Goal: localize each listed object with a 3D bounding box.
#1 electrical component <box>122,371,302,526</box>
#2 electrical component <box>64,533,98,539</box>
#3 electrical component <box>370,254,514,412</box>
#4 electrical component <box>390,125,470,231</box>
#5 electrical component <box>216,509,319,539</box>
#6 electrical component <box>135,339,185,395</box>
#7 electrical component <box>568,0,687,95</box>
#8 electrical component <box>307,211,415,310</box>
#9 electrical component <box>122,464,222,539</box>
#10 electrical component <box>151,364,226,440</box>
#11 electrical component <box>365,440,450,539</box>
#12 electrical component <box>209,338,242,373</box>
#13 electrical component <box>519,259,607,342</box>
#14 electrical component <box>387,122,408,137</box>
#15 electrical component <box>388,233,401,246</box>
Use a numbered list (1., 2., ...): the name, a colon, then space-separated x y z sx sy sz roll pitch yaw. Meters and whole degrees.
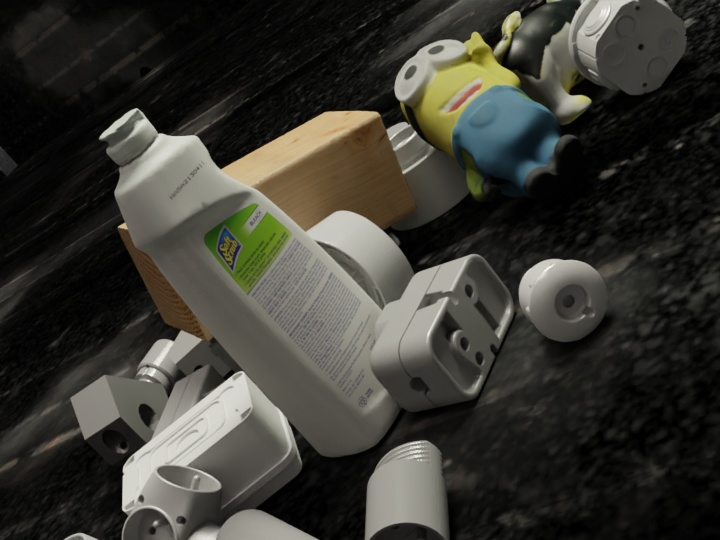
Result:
1. electrical component: -0.101 0.134 0.737 0.113 0.057 0.078 -38 21 2
2. electrical component: -0.182 0.212 0.712 0.058 0.057 0.078 -12 34 50
3. electrical component: 0.050 0.041 0.681 0.059 0.053 0.095 -19 28 42
4. electrical component: 0.053 -0.093 0.938 0.108 0.060 0.108 -33 22 15
5. electrical component: -0.059 0.176 0.598 0.079 0.044 0.077 -47 22 -20
6. electrical component: -0.184 0.098 0.971 0.040 0.040 0.078 -20 28 41
7. electrical component: 0.206 -0.177 0.830 0.080 0.080 0.051 -37 26 5
8. electrical component: -0.009 0.008 0.788 0.064 0.099 0.099 -43 20 -25
9. electrical component: -0.103 0.171 0.664 0.079 0.044 0.077 20 96 26
10. electrical component: -0.108 0.110 0.812 0.076 0.047 0.083 -30 23 23
11. electrical component: 0.025 0.123 0.569 0.043 0.043 0.081 -32 22 17
12. electrical component: -0.081 0.049 0.872 0.061 0.061 0.096 -38 21 4
13. electrical component: 0.115 0.014 0.642 0.048 0.048 0.062 -40 14 -3
14. electrical component: -0.007 -0.108 1.051 0.138 0.073 0.052 -24 26 35
15. electrical component: 0.000 0.000 0.866 0.078 0.040 0.040 -42 21 -8
